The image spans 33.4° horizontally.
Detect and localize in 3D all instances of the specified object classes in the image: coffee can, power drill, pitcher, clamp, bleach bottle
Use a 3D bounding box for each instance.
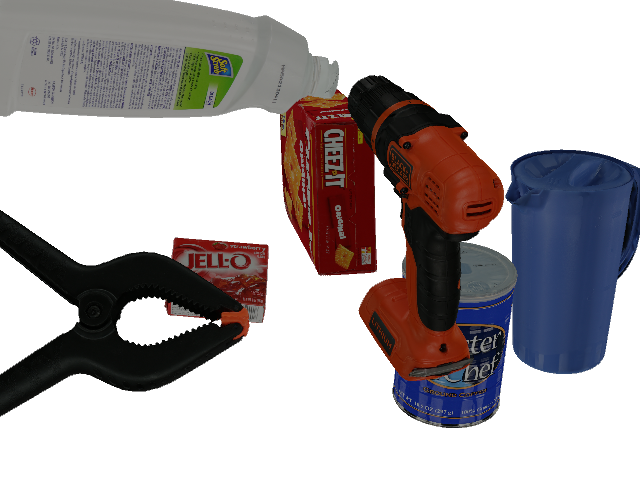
[{"bbox_3d":[0.122,0.086,0.983,0.103,0.140,0.103,2,27,-1],"label":"coffee can"},{"bbox_3d":[0.064,-0.009,0.767,0.057,0.188,0.184,-11,34,-16],"label":"power drill"},{"bbox_3d":[0.289,0.023,1.225,0.149,0.243,0.144,6,26,16],"label":"pitcher"},{"bbox_3d":[-0.154,0.043,0.712,0.210,0.164,0.036,-5,-19,-5],"label":"clamp"},{"bbox_3d":[-0.112,-0.129,0.791,0.250,0.068,0.103,5,-42,-14],"label":"bleach bottle"}]

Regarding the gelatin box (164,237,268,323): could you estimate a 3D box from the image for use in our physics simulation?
[{"bbox_3d":[-0.093,0.035,0.968,0.089,0.073,0.030,6,-43,-5],"label":"gelatin box"}]

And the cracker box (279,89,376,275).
[{"bbox_3d":[0.005,-0.073,1.169,0.072,0.164,0.214,-5,18,-9],"label":"cracker box"}]
